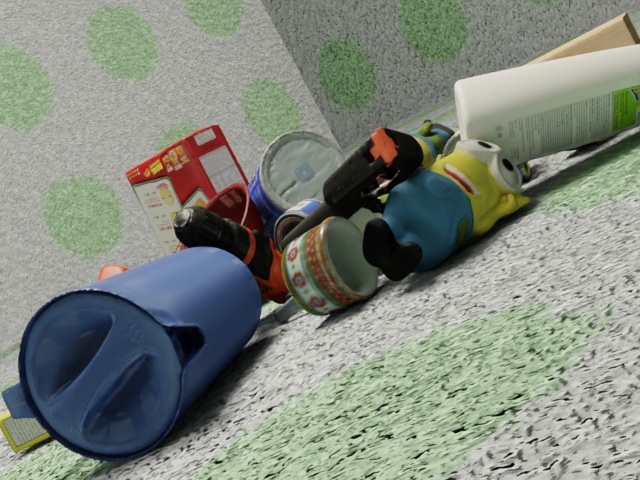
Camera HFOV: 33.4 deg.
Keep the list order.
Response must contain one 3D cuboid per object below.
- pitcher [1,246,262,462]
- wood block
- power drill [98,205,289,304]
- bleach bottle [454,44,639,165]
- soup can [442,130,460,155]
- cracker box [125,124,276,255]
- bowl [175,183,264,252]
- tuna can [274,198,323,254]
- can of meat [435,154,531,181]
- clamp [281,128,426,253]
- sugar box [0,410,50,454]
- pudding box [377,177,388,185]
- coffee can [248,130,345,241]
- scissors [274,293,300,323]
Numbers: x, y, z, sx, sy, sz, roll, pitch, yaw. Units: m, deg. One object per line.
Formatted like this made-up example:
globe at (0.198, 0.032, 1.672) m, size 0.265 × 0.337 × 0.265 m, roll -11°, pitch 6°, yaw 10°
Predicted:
pitcher at (-0.143, 0.082, 0.893) m, size 0.242 × 0.149 × 0.145 m, roll -35°, pitch -33°, yaw -72°
wood block at (0.288, -0.180, 1.276) m, size 0.206 × 0.091 × 0.090 m, roll -26°, pitch 6°, yaw 24°
power drill at (-0.134, 0.035, 1.086) m, size 0.188 × 0.057 × 0.184 m, roll -17°, pitch -34°, yaw 30°
bleach bottle at (0.254, -0.128, 0.976) m, size 0.251 × 0.068 × 0.102 m, roll -12°, pitch -32°, yaw 5°
soup can at (0.180, -0.101, 1.209) m, size 0.069 × 0.068 × 0.102 m, roll -26°, pitch 6°, yaw 23°
cracker box at (-0.148, -0.027, 1.404) m, size 0.072 × 0.213 × 0.164 m, roll -32°, pitch 7°, yaw -39°
bowl at (-0.114, 0.014, 1.266) m, size 0.162 × 0.055 × 0.162 m, roll -42°, pitch 28°, yaw 29°
tuna can at (-0.007, 0.001, 1.132) m, size 0.033 × 0.086 × 0.086 m, roll -35°, pitch 9°, yaw -40°
can of meat at (0.170, -0.075, 1.106) m, size 0.084 × 0.057 × 0.102 m, roll -25°, pitch 7°, yaw 15°
clamp at (0.051, -0.052, 0.947) m, size 0.164 × 0.036 × 0.210 m, roll -27°, pitch -12°, yaw -18°
sugar box at (-0.234, 0.153, 1.100) m, size 0.176 × 0.048 × 0.093 m, roll -24°, pitch 7°, yaw 9°
pudding box at (0.049, -0.041, 1.331) m, size 0.113 × 0.039 × 0.090 m, roll -44°, pitch 4°, yaw 7°
coffee can at (-0.031, -0.062, 1.285) m, size 0.102 × 0.103 × 0.140 m, roll -30°, pitch -6°, yaw -17°
scissors at (0.020, 0.019, 1.001) m, size 0.202 × 0.016 × 0.096 m, roll -41°, pitch 4°, yaw 43°
